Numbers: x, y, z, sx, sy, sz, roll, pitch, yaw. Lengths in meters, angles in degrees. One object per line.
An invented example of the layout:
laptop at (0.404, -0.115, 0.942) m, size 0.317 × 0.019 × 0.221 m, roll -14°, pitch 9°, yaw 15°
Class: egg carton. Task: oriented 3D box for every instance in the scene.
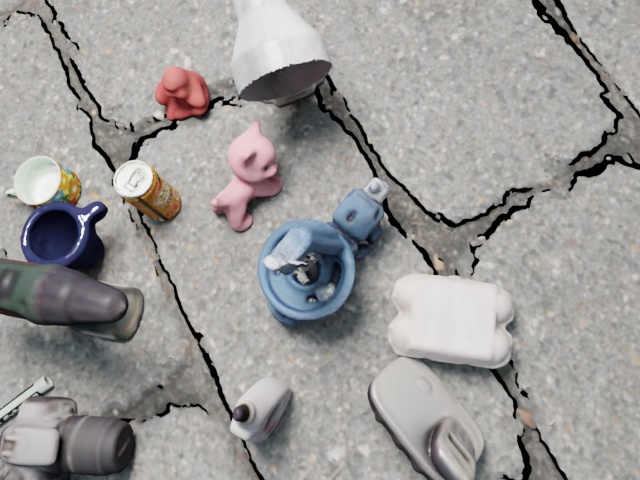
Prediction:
egg carton at (0.160, 0.098, 0.704) m, size 0.150 × 0.069 × 0.107 m, roll 6°, pitch 77°, yaw 8°

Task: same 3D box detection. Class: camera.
camera at (-0.309, 0.267, 0.697) m, size 0.136 × 0.101 × 0.143 m, roll 1°, pitch 76°, yaw 7°

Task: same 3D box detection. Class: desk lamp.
desk lamp at (-0.062, -0.257, 0.742) m, size 0.118 × 0.214 × 0.203 m, roll -19°, pitch 75°, yaw 2°

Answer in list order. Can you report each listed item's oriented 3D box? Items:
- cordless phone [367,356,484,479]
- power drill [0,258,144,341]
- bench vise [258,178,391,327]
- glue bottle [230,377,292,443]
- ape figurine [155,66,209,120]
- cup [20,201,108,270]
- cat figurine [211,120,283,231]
cordless phone at (0.117, 0.198, 0.623) m, size 0.094 × 0.185 × 0.147 m, roll -42°, pitch 75°, yaw -5°
power drill at (-0.300, 0.072, 0.689) m, size 0.229 × 0.208 × 0.076 m, roll 8°, pitch 77°, yaw 8°
bench vise at (-0.005, -0.002, 0.669) m, size 0.121 × 0.220 × 0.207 m, roll 22°, pitch 79°, yaw 11°
glue bottle at (-0.074, 0.196, 0.651) m, size 0.037 × 0.173 × 0.078 m, roll 24°, pitch 80°, yaw 12°
ape figurine at (-0.197, -0.213, 0.809) m, size 0.077 × 0.092 × 0.076 m, roll 33°, pitch 82°, yaw 13°
cup at (-0.323, -0.004, 0.770) m, size 0.118 × 0.095 × 0.091 m, roll -37°, pitch 75°, yaw -3°
cat figurine at (-0.100, -0.086, 0.753) m, size 0.067 × 0.118 × 0.128 m, roll 36°, pitch 82°, yaw 14°
